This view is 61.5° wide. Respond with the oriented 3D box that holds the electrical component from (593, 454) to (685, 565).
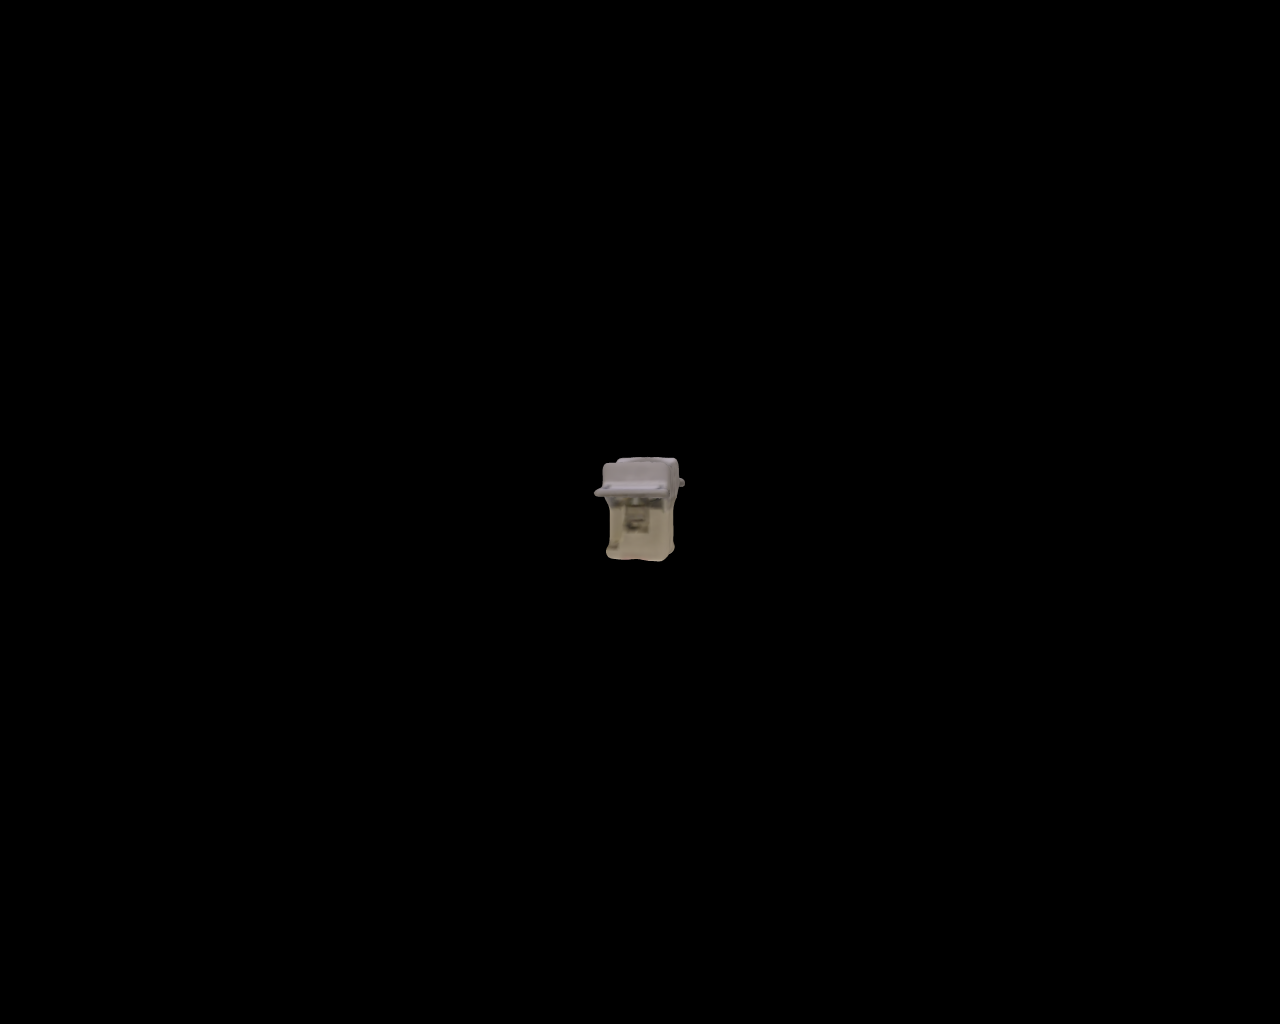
[{"bbox_3d":[0.001,-0.003,0.650,0.042,0.063,0.081,1,7,11],"label":"electrical component"}]
